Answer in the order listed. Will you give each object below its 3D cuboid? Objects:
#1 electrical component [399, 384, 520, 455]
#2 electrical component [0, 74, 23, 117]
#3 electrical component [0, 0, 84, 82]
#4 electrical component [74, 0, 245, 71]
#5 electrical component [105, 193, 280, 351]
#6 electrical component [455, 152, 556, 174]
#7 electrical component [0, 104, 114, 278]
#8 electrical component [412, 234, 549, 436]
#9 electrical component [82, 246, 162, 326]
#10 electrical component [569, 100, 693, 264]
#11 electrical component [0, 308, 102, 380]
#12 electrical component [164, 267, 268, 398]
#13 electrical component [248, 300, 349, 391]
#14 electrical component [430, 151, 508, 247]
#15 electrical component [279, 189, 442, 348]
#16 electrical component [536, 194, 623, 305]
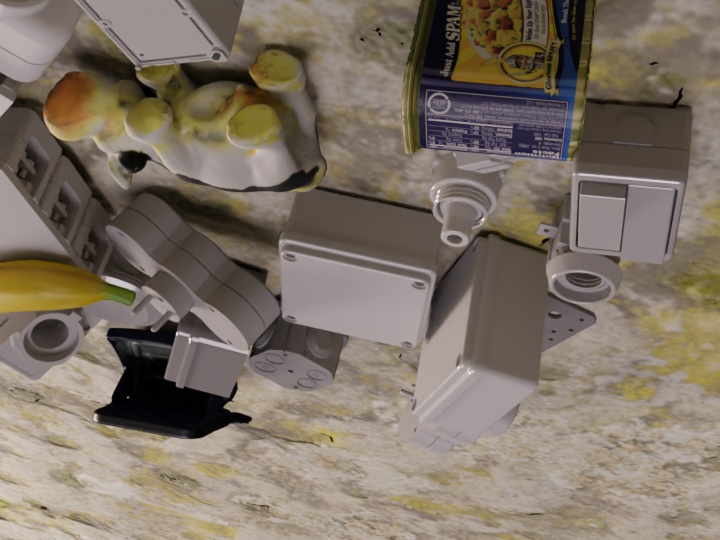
[{"bbox_3d":[0.071,0.117,0.939,0.074,0.052,0.138,26,150,-19],"label":"electrical component"},{"bbox_3d":[-0.279,-0.146,0.644,0.150,0.061,0.089,31,146,-26],"label":"electrical component"},{"bbox_3d":[-0.207,-0.157,0.602,0.095,0.053,0.059,30,147,-24],"label":"electrical component"},{"bbox_3d":[-0.103,-0.151,0.567,0.062,0.061,0.096,-1,155,24],"label":"electrical component"},{"bbox_3d":[-0.134,0.013,0.785,0.138,0.073,0.052,39,157,6],"label":"electrical component"},{"bbox_3d":[0.086,-0.079,0.608,0.055,0.048,0.066,-10,176,26],"label":"electrical component"},{"bbox_3d":[-0.251,-0.053,0.786,0.089,0.061,0.150,4,148,18],"label":"electrical component"},{"bbox_3d":[0.086,0.048,0.766,0.056,0.108,0.108,17,150,-10],"label":"electrical component"},{"bbox_3d":[-0.193,0.008,0.874,0.080,0.051,0.080,11,150,6],"label":"electrical component"},{"bbox_3d":[0.156,-0.044,0.628,0.062,0.061,0.096,6,149,13],"label":"electrical component"},{"bbox_3d":[-0.267,0.044,0.916,0.089,0.055,0.050,-43,129,7],"label":"electrical component"},{"bbox_3d":[-0.120,0.048,0.884,0.057,0.078,0.113,16,150,-8],"label":"electrical component"},{"bbox_3d":[-0.052,0.063,0.906,0.080,0.051,0.080,11,150,6],"label":"electrical component"},{"bbox_3d":[0.064,-0.044,0.665,0.048,0.062,0.048,11,150,6],"label":"electrical component"},{"bbox_3d":[0.000,0.000,0.773,0.109,0.056,0.108,12,150,4],"label":"electrical component"},{"bbox_3d":[0.146,-0.011,0.692,0.066,0.055,0.048,14,150,0],"label":"electrical component"}]
